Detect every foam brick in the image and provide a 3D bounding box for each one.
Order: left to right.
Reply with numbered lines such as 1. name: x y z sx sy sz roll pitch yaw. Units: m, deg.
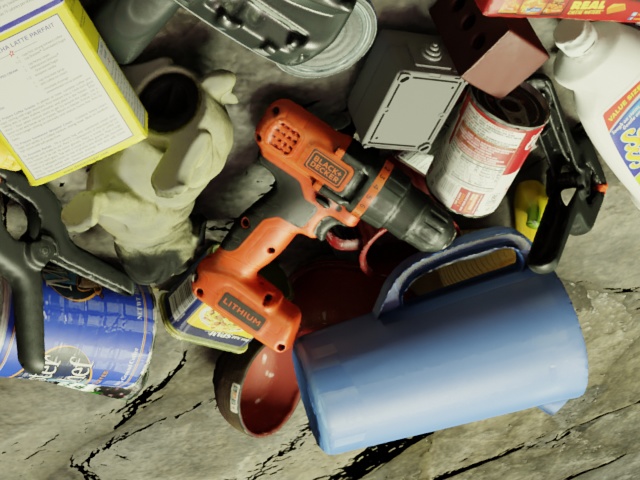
1. foam brick: 0.127 -0.156 0.811 0.051 0.078 0.053 20 129 -41

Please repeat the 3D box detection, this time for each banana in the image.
1. banana: 0.206 -0.010 1.042 0.037 0.069 0.197 13 162 17

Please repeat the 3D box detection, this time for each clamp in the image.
1. clamp: -0.232 0.019 0.853 0.039 0.120 0.171 -10 126 43
2. clamp: 0.219 -0.062 0.950 0.036 0.164 0.209 -1 -175 28

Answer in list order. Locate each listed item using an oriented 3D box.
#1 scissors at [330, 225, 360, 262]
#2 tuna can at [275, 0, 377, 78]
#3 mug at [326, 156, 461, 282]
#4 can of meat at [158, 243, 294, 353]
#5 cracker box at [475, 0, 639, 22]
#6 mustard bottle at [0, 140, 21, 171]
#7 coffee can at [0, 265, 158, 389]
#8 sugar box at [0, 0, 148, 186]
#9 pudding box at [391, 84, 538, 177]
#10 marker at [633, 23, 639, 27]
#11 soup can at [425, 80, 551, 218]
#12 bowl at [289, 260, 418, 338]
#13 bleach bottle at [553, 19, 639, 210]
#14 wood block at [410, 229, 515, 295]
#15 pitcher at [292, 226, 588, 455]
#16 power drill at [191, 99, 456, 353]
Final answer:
1. scissors: 0.039 0.004 1.032 0.096 0.016 0.202 -14 143 -7
2. tuna can: -0.002 -0.161 0.789 0.086 0.034 0.086 -11 143 -9
3. mug: 0.058 -0.019 0.955 0.117 0.081 0.093 -10 143 -11
4. can of meat: -0.088 0.056 1.014 0.101 0.057 0.084 19 129 -39
5. cracker box: 0.208 -0.253 0.727 0.164 0.072 0.214 -2 140 -22
6. mustard bottle: -0.289 -0.091 0.743 0.096 0.058 0.191 -36 140 27
7. coffee can: -0.229 0.075 0.942 0.140 0.103 0.103 11 135 -33
8. sugar box: -0.196 -0.127 0.707 0.093 0.048 0.176 -23 122 7
9. pudding box: 0.123 -0.089 0.929 0.090 0.039 0.113 -38 136 24
10. marker: 0.268 -0.184 0.881 0.120 0.020 0.020 18 131 -38
11. soup can: 0.133 -0.076 0.862 0.068 0.068 0.102 1 137 -23
12. bowl: 0.030 0.095 1.047 0.162 0.055 0.162 14 136 14
13. bleach bottle: 0.269 -0.114 0.938 0.103 0.068 0.250 -33 138 24
14. wood block: 0.135 0.089 1.119 0.090 0.090 0.206 -3 141 -17
15. pitcher: 0.101 0.097 0.946 0.242 0.149 0.145 -15 155 -7
16. power drill: -0.006 0.001 0.888 0.184 0.057 0.188 35 110 -2
